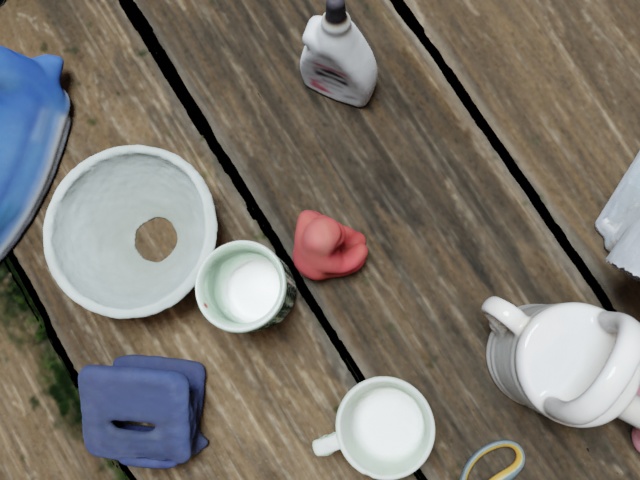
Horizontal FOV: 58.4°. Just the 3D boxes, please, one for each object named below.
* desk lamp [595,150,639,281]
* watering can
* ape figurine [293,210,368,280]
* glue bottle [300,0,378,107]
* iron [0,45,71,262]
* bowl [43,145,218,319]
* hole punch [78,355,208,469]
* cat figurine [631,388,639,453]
[{"bbox_3d":[0.316,-0.020,0.473,0.118,0.213,0.203,31,86,7],"label":"desk lamp"},{"bbox_3d":[0.216,0.104,0.473,0.172,0.194,0.101,14,84,5],"label":"watering can"},{"bbox_3d":[0.005,0.002,0.549,0.076,0.092,0.078,-34,82,-1],"label":"ape figurine"},{"bbox_3d":[0.016,-0.177,0.530,0.078,0.173,0.037,19,84,6],"label":"glue bottle"},{"bbox_3d":[-0.345,-0.083,0.554,0.118,0.141,0.258,12,84,5],"label":"iron"},{"bbox_3d":[-0.177,-0.005,0.569,0.167,0.075,0.167,0,83,3],"label":"bowl"},{"bbox_3d":[-0.165,0.164,0.539,0.108,0.091,0.101,3,83,4],"label":"hole punch"},{"bbox_3d":[0.319,0.160,0.499,0.067,0.118,0.128,-29,82,0],"label":"cat figurine"}]
